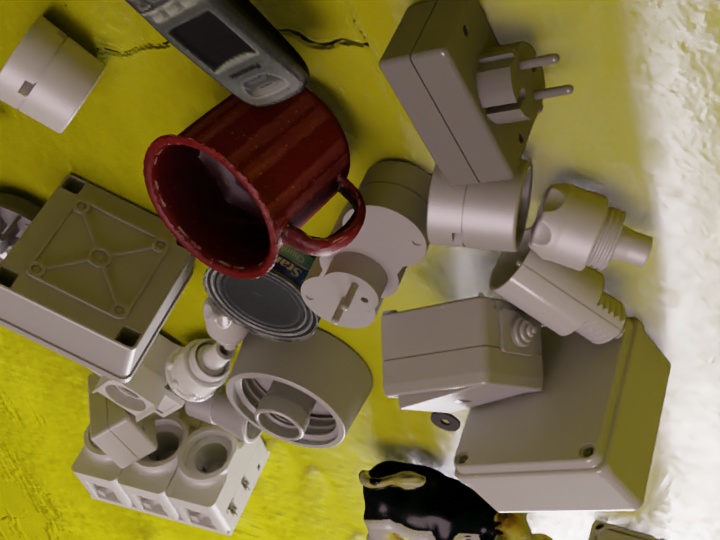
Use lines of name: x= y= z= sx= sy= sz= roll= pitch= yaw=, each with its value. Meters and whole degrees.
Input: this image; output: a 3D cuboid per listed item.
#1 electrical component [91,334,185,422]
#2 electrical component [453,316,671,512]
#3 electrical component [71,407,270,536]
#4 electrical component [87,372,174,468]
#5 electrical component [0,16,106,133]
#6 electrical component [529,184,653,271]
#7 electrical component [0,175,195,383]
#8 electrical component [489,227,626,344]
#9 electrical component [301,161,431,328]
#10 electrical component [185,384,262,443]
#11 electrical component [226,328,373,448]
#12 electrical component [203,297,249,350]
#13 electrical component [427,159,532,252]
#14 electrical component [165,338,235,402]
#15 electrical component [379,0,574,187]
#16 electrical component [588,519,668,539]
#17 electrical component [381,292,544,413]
electrical component: x=-0.180 y=0.083 z=0.888 sx=0.081 sy=0.063 sz=0.042 roll=37 pitch=146 yaw=-16
electrical component: x=0.126 y=0.091 z=0.668 sx=0.109 sy=0.108 sz=0.056 roll=-13 pitch=133 yaw=42
electrical component: x=-0.172 y=0.171 z=0.976 sx=0.150 sy=0.089 sz=0.061 roll=9 pitch=142 yaw=22
electrical component: x=-0.192 y=0.114 z=0.936 sx=0.076 sy=0.083 sz=0.047 roll=-29 pitch=127 yaw=5
electrical component: x=-0.184 y=-0.114 z=0.638 sx=0.047 sy=0.055 sz=0.055 roll=34 pitch=145 yaw=-19
electrical component: x=0.125 y=-0.020 z=0.579 sx=0.062 sy=0.043 sz=0.043 roll=20 pitch=145 yaw=5
electrical component: x=-0.184 y=0.005 z=0.748 sx=0.109 sy=0.108 sz=0.056 roll=26 pitch=143 yaw=-2
electrical component: x=0.121 y=0.015 z=0.628 sx=0.081 sy=0.043 sz=0.043 roll=33 pitch=145 yaw=-11
electrical component: x=0.000 y=0.000 z=0.656 sx=0.052 sy=0.073 sz=0.138 roll=28 pitch=146 yaw=-4
electrical component: x=-0.115 y=0.116 z=0.911 sx=0.065 sy=0.044 sz=0.044 roll=16 pitch=145 yaw=21
electrical component: x=-0.051 y=0.095 z=0.825 sx=0.108 sy=0.060 sz=0.108 roll=17 pitch=145 yaw=12
electrical component: x=-0.099 y=0.040 z=0.806 sx=0.035 sy=0.035 sz=0.061 roll=19 pitch=147 yaw=9
electrical component: x=0.066 y=-0.038 z=0.584 sx=0.047 sy=0.055 sz=0.055 roll=10 pitch=143 yaw=15
electrical component: x=-0.123 y=0.075 z=0.860 sx=0.048 sy=0.048 sz=0.062 roll=37 pitch=137 yaw=-17
electrical component: x=0.065 y=-0.089 z=0.521 sx=0.076 sy=0.047 sz=0.083 roll=-5 pitch=136 yaw=35
electrical component: x=0.203 y=0.259 z=0.852 sx=0.062 sy=0.096 sz=0.061 roll=12 pitch=144 yaw=19
electrical component: x=0.067 y=0.052 z=0.653 sx=0.096 sy=0.061 sz=0.062 roll=-13 pitch=163 yaw=41
